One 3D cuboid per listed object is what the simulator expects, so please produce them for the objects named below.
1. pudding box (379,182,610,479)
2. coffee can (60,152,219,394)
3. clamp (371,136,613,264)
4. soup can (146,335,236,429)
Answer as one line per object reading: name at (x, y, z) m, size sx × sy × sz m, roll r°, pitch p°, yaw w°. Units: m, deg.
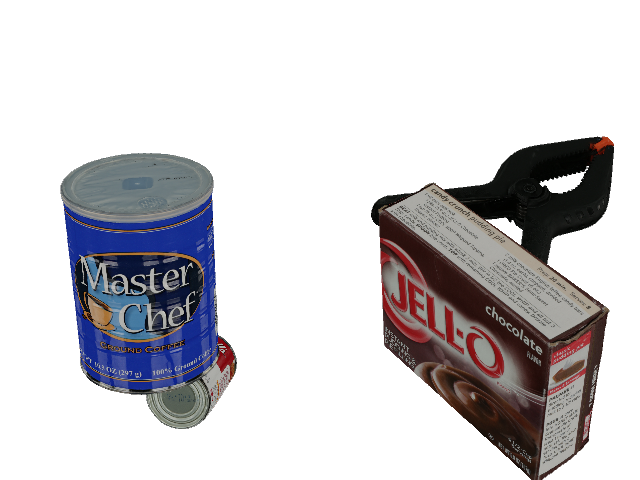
pudding box at (0.073, 0.039, 0.482) m, size 0.039 × 0.090 × 0.114 m, roll -30°, pitch 46°, yaw -24°
coffee can at (-0.124, 0.022, 0.753) m, size 0.103 × 0.140 × 0.103 m, roll 0°, pitch 27°, yaw 0°
clamp at (0.169, -0.021, 0.852) m, size 0.209 × 0.036 × 0.165 m, roll -26°, pitch 49°, yaw -22°
soup can at (-0.132, 0.142, 1.096) m, size 0.068 × 0.068 × 0.102 m, roll 0°, pitch 16°, yaw 11°
